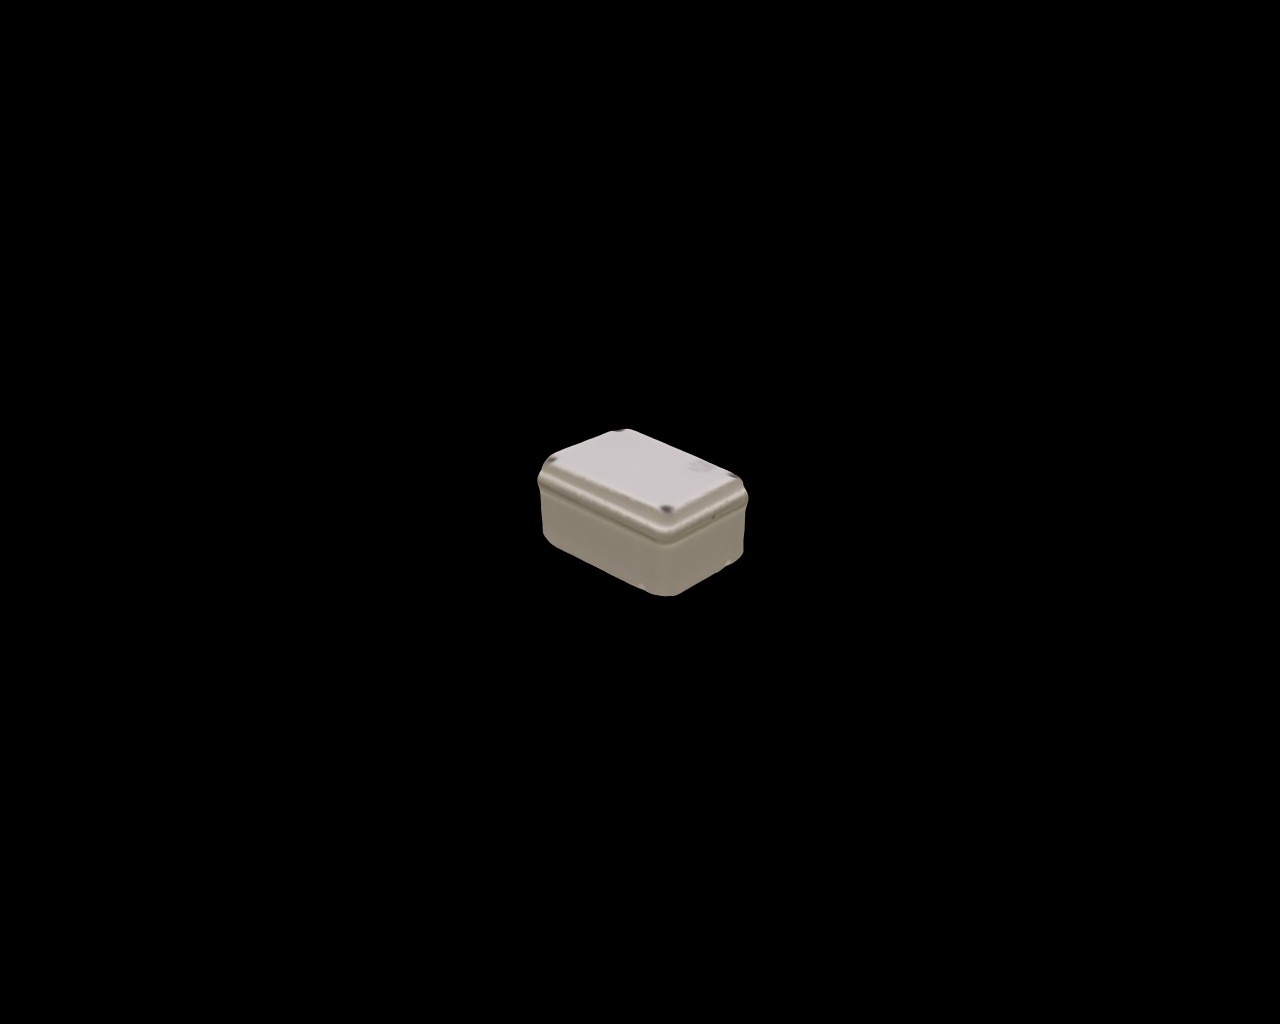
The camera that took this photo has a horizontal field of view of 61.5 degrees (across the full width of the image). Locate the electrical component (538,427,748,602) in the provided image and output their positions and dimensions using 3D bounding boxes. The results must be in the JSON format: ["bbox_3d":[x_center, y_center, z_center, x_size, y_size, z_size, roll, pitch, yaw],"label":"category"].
[{"bbox_3d":[0.001,-0.003,0.650,0.113,0.057,0.078,25,37,38],"label":"electrical component"}]
